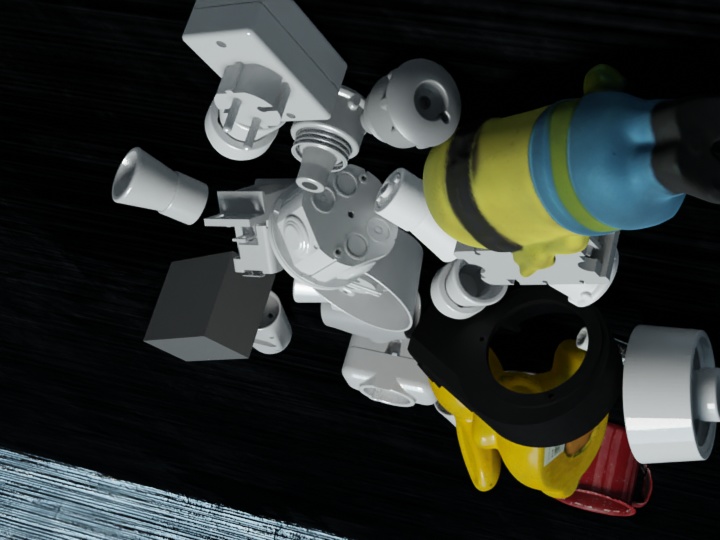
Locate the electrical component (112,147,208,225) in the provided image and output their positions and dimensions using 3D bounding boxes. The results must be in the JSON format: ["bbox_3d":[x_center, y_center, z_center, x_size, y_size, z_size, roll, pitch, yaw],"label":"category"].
[{"bbox_3d":[-0.149,-0.060,0.815,0.065,0.044,0.044,23,160,-31],"label":"electrical component"}]

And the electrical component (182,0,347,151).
[{"bbox_3d":[-0.055,-0.102,0.580,0.047,0.075,0.083,3,156,33],"label":"electrical component"}]

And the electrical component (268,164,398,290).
[{"bbox_3d":[-0.018,-0.030,0.737,0.080,0.080,0.051,25,153,-22],"label":"electrical component"}]

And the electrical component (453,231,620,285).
[{"bbox_3d":[0.113,-0.026,0.676,0.089,0.055,0.050,-1,154,40],"label":"electrical component"}]

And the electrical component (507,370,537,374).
[{"bbox_3d":[0.166,0.133,1.064,0.080,0.051,0.080,14,160,5],"label":"electrical component"}]

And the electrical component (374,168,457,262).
[{"bbox_3d":[0.043,-0.039,0.721,0.065,0.044,0.044,30,157,-20],"label":"electrical component"}]

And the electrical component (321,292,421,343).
[{"bbox_3d":[0.015,0.040,0.947,0.077,0.043,0.079,8,158,23],"label":"electrical component"}]

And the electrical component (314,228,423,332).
[{"bbox_3d":[0.000,0.000,0.822,0.099,0.064,0.099,15,160,5],"label":"electrical component"}]

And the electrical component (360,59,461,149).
[{"bbox_3d":[0.023,-0.089,0.601,0.048,0.048,0.062,27,165,-26],"label":"electrical component"}]

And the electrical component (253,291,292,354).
[{"bbox_3d":[-0.111,0.047,1.063,0.079,0.043,0.077,14,160,10],"label":"electrical component"}]

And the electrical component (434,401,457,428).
[{"bbox_3d":[0.100,0.129,1.101,0.079,0.043,0.077,47,-177,38],"label":"electrical component"}]

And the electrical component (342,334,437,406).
[{"bbox_3d":[0.034,0.097,1.059,0.095,0.059,0.053,11,159,15],"label":"electrical component"}]

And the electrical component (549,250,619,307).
[{"bbox_3d":[0.139,-0.008,0.725,0.062,0.048,0.048,29,158,-12],"label":"electrical component"}]

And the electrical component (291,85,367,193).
[{"bbox_3d":[-0.021,-0.077,0.638,0.048,0.062,0.048,15,160,6],"label":"electrical component"}]

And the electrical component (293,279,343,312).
[{"bbox_3d":[-0.023,0.010,0.896,0.055,0.045,0.045,12,160,11],"label":"electrical component"}]

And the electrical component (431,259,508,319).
[{"bbox_3d":[0.082,0.011,0.816,0.045,0.045,0.055,20,160,-11],"label":"electrical component"}]

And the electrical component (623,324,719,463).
[{"bbox_3d":[0.246,0.095,0.825,0.060,0.108,0.108,-3,153,29],"label":"electrical component"}]

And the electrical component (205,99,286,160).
[{"bbox_3d":[-0.069,-0.095,0.654,0.045,0.045,0.055,21,160,-12],"label":"electrical component"}]

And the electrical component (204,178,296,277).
[{"bbox_3d":[-0.068,-0.031,0.776,0.042,0.063,0.081,2,-164,35],"label":"electrical component"}]
